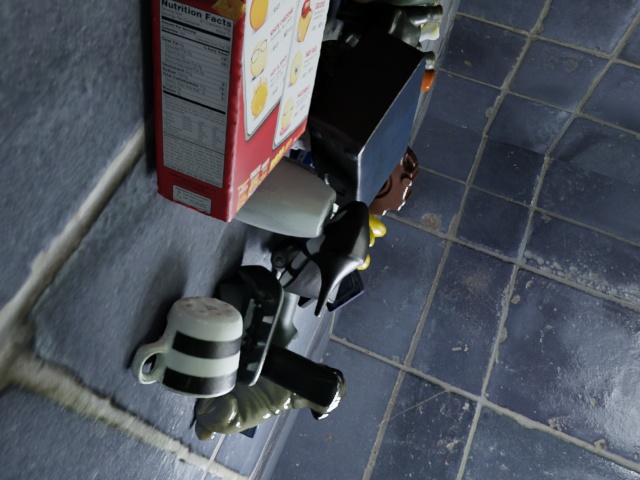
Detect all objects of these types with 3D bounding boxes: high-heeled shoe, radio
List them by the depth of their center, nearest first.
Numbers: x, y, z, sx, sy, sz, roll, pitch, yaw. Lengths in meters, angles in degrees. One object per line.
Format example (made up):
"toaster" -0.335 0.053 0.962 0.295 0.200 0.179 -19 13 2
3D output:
"radio" 0.052 -0.123 0.633 0.131 0.073 0.229 -55 167 -12
"high-heeled shoe" 0.007 0.012 0.703 0.249 0.086 0.145 -139 -112 -78

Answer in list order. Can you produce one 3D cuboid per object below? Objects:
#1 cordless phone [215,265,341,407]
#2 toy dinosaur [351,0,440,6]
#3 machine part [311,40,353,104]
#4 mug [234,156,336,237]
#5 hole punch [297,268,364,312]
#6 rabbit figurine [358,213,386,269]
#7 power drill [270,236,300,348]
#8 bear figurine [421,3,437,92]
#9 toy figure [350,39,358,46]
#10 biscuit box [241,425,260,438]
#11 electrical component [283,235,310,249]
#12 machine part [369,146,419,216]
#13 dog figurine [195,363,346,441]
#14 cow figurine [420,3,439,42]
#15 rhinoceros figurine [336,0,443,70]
"cordless phone" -0.049 0.126 0.680 0.146 0.184 0.089 -70 167 13
"toy dinosaur" 0.109 -0.317 0.573 0.131 0.192 0.405 97 15 -50
"machine part" 0.025 -0.195 0.719 0.243 0.079 0.079 27 84 -81
"mug" -0.035 -0.051 0.601 0.109 0.107 0.080 -54 164 -51
"hole punch" 0.018 0.072 1.042 0.142 0.092 0.116 -42 -138 44
"rabbit figurine" 0.045 -0.020 1.105 0.122 0.163 0.173 -36 130 -52
"power drill" -0.060 0.086 0.908 0.232 0.086 0.207 -40 144 -72
"bear figurine" 0.167 -0.391 0.978 0.120 0.132 0.195 -109 -145 -57
"toy figure" 0.086 -0.290 0.824 0.180 0.089 0.082 -54 155 -51
"biscuit box" -0.117 0.263 0.989 0.059 0.063 0.202 -48 158 -68
"electrical component" -0.002 -0.003 0.834 0.048 0.119 0.075 -37 -157 24
"machine part" 0.113 -0.133 1.109 0.056 0.179 0.179 -53 163 -48
"dog figurine" -0.072 0.244 0.801 0.121 0.191 0.172 54 59 -79
"cow figurine" 0.104 -0.354 0.763 0.068 0.098 0.167 50 24 -70
"rhinoceros figurine" 0.076 -0.261 0.656 0.190 0.112 0.073 -110 -162 -56
